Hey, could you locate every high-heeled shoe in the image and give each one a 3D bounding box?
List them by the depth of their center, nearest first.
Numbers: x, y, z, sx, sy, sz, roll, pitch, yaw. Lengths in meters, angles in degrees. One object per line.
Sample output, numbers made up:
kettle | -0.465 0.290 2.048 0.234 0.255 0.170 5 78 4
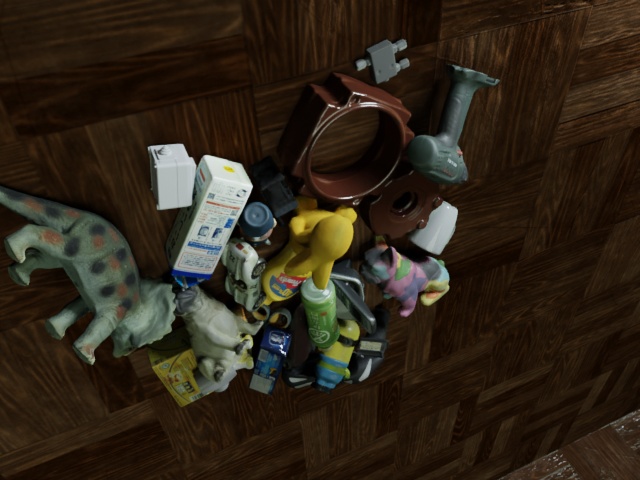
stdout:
high-heeled shoe | 0.030 0.303 1.313 0.249 0.086 0.145 -22 144 3

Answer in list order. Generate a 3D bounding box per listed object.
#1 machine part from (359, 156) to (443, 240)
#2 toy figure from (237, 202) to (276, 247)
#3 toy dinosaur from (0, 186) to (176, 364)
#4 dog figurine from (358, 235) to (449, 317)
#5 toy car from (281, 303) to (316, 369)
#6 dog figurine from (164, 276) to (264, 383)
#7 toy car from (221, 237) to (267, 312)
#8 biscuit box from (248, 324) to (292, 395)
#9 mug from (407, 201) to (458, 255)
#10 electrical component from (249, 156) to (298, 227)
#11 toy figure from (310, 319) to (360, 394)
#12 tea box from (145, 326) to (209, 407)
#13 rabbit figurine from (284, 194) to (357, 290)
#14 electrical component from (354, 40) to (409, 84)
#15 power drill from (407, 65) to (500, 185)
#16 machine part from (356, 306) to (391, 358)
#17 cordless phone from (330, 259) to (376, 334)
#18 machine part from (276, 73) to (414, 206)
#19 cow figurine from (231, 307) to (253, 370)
machine part | 0.161 -0.081 1.076 0.179 0.056 0.179 -15 133 -17
toy figure | -0.110 -0.024 0.942 0.058 0.064 0.154 -57 179 -14
toy dinosaur | -0.357 0.042 0.838 0.192 0.131 0.404 -42 126 -40
dog figurine | 0.183 0.058 1.179 0.191 0.109 0.219 -29 134 -4
toy car | -0.049 0.210 1.214 0.089 0.053 0.201 -25 137 -30
dog figurine | -0.229 0.166 1.012 0.190 0.121 0.172 34 109 1
toy car | -0.142 0.069 0.993 0.056 0.074 0.201 -40 157 -29
biscuit box | -0.110 0.265 1.180 0.059 0.063 0.202 19 138 -1
mug | 0.257 -0.029 1.161 0.109 0.081 0.107 15 110 -35
electrical component | -0.074 -0.076 0.930 0.048 0.075 0.119 -30 133 -3
toy figure | 0.038 0.267 1.248 0.082 0.089 0.180 28 77 -34
tea box | -0.282 0.262 1.115 0.098 0.068 0.169 -23 135 -13
rabbit figurine | -0.002 -0.003 0.931 0.122 0.173 0.162 28 83 -18
electrical component | 0.102 -0.288 0.880 0.094 0.021 0.063 -27 137 -7
power drill | 0.242 -0.200 0.965 0.232 0.086 0.207 -6 124 -54
machine part | 0.134 0.221 1.277 0.084 0.139 0.039 -8 130 29
cordless phone | 0.070 0.144 1.130 0.089 0.184 0.146 -23 136 -17
machine part | 0.045 -0.163 0.915 0.201 0.087 0.201 11 122 -35
cow figurine | -0.192 0.206 1.123 0.098 0.068 0.167 -9 130 -9
